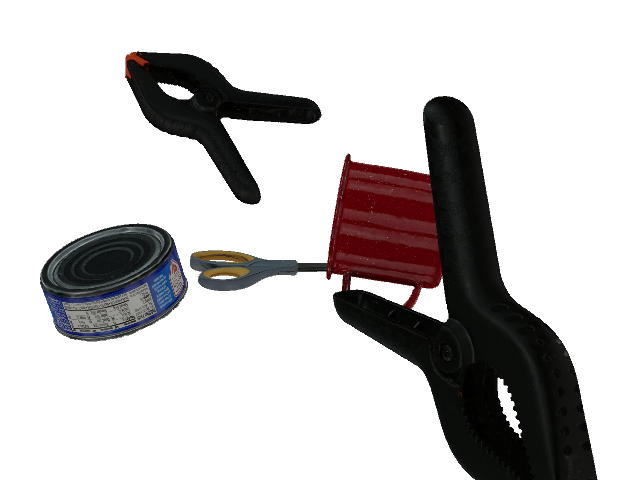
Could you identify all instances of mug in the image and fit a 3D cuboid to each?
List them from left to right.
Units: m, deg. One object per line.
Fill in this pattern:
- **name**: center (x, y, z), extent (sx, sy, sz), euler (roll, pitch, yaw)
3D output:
- **mug**: center (0.050, 0.000, 0.768), extent (0.081, 0.117, 0.093), euler (9, -20, 3)

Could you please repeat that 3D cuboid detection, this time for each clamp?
- **clamp**: center (-0.086, -0.116, 0.917), extent (0.120, 0.171, 0.039), euler (-45, -10, -36)
- **clamp**: center (0.077, 0.043, 0.527), extent (0.036, 0.165, 0.210), euler (-7, 44, -28)

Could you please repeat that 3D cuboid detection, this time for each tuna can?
- **tuna can**: center (-0.127, 0.024, 0.656), extent (0.086, 0.034, 0.086), euler (-10, 28, 5)

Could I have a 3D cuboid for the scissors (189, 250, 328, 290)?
- **scissors**: center (-0.044, 0.036, 1.145), extent (0.202, 0.016, 0.096), euler (5, 21, 6)
